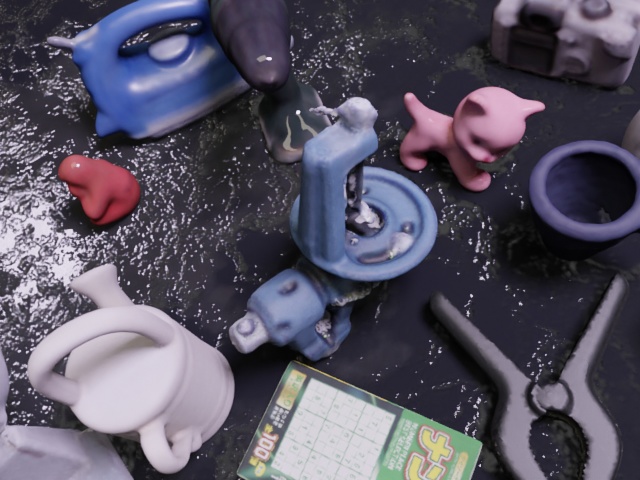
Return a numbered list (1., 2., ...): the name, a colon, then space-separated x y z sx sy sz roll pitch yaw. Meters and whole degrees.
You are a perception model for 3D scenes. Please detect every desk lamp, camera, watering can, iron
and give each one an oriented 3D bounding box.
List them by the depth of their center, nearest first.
1. desk lamp: -0.247 0.169 0.432 0.118 0.214 0.202 -43 62 -9
2. watering can: -0.153 0.099 0.456 0.172 0.194 0.101 34 76 26
3. camera: 0.264 -0.247 0.584 0.142 0.101 0.137 22 71 23
4. iron: -0.164 -0.224 0.653 0.258 0.142 0.118 -25 60 0

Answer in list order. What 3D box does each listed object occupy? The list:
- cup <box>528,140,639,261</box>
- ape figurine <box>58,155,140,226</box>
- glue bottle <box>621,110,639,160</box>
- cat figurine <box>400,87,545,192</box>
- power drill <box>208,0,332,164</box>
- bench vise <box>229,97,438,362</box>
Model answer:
1. cup: 0.231 -0.017 0.478 0.117 0.095 0.092 25 72 24
2. ape figurine: -0.245 -0.061 0.618 0.076 0.092 0.078 -8 62 10
3. glue bottle: 0.302 -0.111 0.464 0.078 0.173 0.037 2 64 15
4. cat figurine: 0.135 -0.107 0.534 0.127 0.118 0.067 21 70 23
5. power drill: -0.048 -0.172 0.560 0.075 0.209 0.229 -22 61 2
6. bench vise: 0.014 0.006 0.447 0.121 0.220 0.207 23 71 23
